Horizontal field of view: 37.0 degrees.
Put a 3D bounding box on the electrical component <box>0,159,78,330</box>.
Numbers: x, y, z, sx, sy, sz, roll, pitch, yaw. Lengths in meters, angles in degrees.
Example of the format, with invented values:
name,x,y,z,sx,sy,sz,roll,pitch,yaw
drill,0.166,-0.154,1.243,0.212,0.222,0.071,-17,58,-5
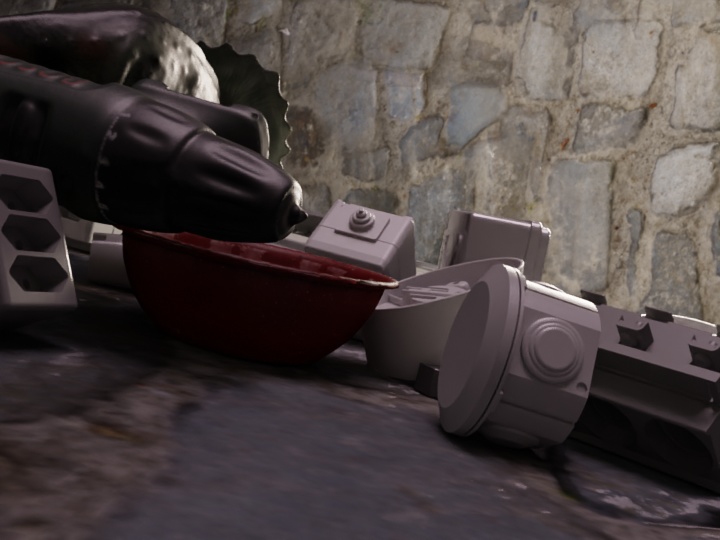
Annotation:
name,x,y,z,sx,sy,sz,roll,pitch,yaw
electrical component,-0.173,-0.005,0.467,0.077,0.065,0.047,-16,-8,21

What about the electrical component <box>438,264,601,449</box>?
name,x,y,z,sx,sy,sz,roll,pitch,yaw
electrical component,0.070,0.041,0.491,0.051,0.080,0.080,18,2,-8

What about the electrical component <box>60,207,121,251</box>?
name,x,y,z,sx,sy,sz,roll,pitch,yaw
electrical component,-0.229,-0.045,0.939,0.050,0.055,0.089,15,3,20

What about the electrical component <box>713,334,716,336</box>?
name,x,y,z,sx,sy,sz,roll,pitch,yaw
electrical component,0.222,0.073,0.686,0.047,0.065,0.077,11,4,-38

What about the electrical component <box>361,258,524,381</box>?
name,x,y,z,sx,sy,sz,roll,pitch,yaw
electrical component,0.048,0.026,0.641,0.099,0.064,0.099,-3,15,1

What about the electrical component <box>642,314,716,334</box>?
name,x,y,z,sx,sy,sz,roll,pitch,yaw
electrical component,0.281,0.074,0.937,0.099,0.064,0.099,14,3,-1

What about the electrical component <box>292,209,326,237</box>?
name,x,y,z,sx,sy,sz,roll,pitch,yaw
electrical component,-0.032,-0.006,0.953,0.121,0.078,0.063,16,33,37

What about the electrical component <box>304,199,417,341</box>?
name,x,y,z,sx,sy,sz,roll,pitch,yaw
electrical component,0.000,0.000,0.750,0.062,0.096,0.061,15,47,21

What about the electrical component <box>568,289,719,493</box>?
name,x,y,z,sx,sy,sz,roll,pitch,yaw
electrical component,0.139,0.056,0.543,0.121,0.063,0.078,16,-38,45

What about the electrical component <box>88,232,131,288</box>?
name,x,y,z,sx,sy,sz,roll,pitch,yaw
electrical component,-0.157,-0.006,0.722,0.046,0.040,0.040,7,4,-10

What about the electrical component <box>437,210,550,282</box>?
name,x,y,z,sx,sy,sz,roll,pitch,yaw
electrical component,0.085,0.015,0.752,0.056,0.108,0.108,11,3,-4

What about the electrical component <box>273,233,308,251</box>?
name,x,y,z,sx,sy,sz,roll,pitch,yaw
electrical component,-0.055,0.002,0.847,0.109,0.056,0.109,16,4,34
